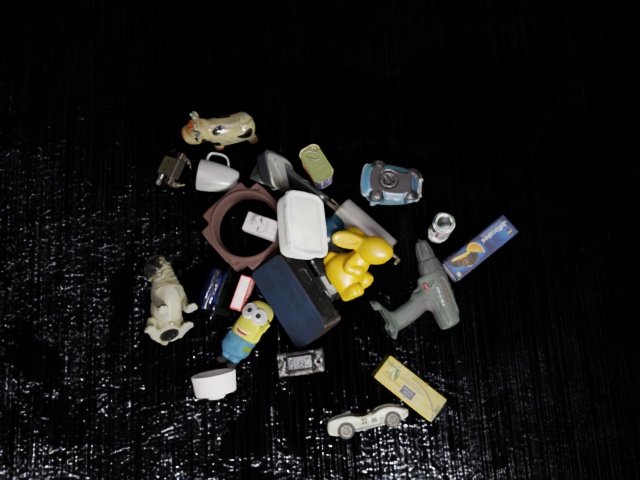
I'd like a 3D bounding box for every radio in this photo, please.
[{"bbox_3d":[-0.059,0.142,1.338,0.131,0.073,0.229,-41,80,37],"label":"radio"}]

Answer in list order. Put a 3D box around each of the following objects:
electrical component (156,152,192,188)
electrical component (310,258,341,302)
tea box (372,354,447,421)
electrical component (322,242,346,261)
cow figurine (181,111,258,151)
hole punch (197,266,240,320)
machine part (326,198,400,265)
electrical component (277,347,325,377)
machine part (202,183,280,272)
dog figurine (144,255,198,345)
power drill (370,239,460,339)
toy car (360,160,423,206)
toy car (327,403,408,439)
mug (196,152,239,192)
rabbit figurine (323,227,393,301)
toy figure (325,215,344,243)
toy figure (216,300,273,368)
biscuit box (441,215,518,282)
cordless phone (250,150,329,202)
[{"bbox_3d":[-0.394,-0.188,1.456,0.078,0.045,0.102,11,77,32],"label":"electrical component"},{"bbox_3d":[0.007,0.106,1.371,0.075,0.048,0.119,-30,81,-40],"label":"electrical component"},{"bbox_3d":[0.214,0.357,1.311,0.170,0.098,0.068,36,82,9],"label":"tea box"},{"bbox_3d":[0.037,0.037,1.410,0.063,0.021,0.094,27,81,6],"label":"electrical component"},{"bbox_3d":[-0.270,-0.292,1.426,0.195,0.127,0.085,-10,77,-2],"label":"cow figurine"},{"bbox_3d":[-0.267,0.127,1.364,0.092,0.115,0.142,20,81,13],"label":"hole punch"},{"bbox_3d":[0.113,-0.025,1.391,0.243,0.079,0.079,41,84,8],"label":"machine part"},{"bbox_3d":[-0.045,0.297,1.313,0.115,0.134,0.058,-9,81,-2],"label":"electrical component"},{"bbox_3d":[-0.187,-0.033,1.399,0.201,0.087,0.201,-42,80,-5],"label":"machine part"},{"bbox_3d":[-0.408,0.152,1.385,0.172,0.121,0.191,-55,47,21],"label":"dog figurine"},{"bbox_3d":[0.233,0.139,1.364,0.207,0.086,0.232,-27,83,-10],"label":"power drill"},{"bbox_3d":[0.181,-0.138,1.394,0.162,0.103,0.109,6,75,-2],"label":"toy car"},{"bbox_3d":[0.116,0.438,1.312,0.202,0.073,0.056,-14,80,0],"label":"toy car"},{"bbox_3d":[-0.269,-0.176,1.435,0.107,0.081,0.109,12,73,-7],"label":"mug"},{"bbox_3d":[0.100,0.042,1.326,0.173,0.122,0.162,-36,80,34],"label":"rabbit figurine"},{"bbox_3d":[-0.004,-0.004,1.382,0.058,0.064,0.154,48,122,-5],"label":"toy figure"},{"bbox_3d":[-0.189,0.234,1.357,0.082,0.089,0.180,31,92,-8],"label":"toy figure"},{"bbox_3d":[0.409,0.022,1.380,0.203,0.059,0.063,-38,81,-5],"label":"biscuit box"},{"bbox_3d":[-0.072,-0.147,1.372,0.184,0.146,0.088,33,99,23],"label":"cordless phone"}]
